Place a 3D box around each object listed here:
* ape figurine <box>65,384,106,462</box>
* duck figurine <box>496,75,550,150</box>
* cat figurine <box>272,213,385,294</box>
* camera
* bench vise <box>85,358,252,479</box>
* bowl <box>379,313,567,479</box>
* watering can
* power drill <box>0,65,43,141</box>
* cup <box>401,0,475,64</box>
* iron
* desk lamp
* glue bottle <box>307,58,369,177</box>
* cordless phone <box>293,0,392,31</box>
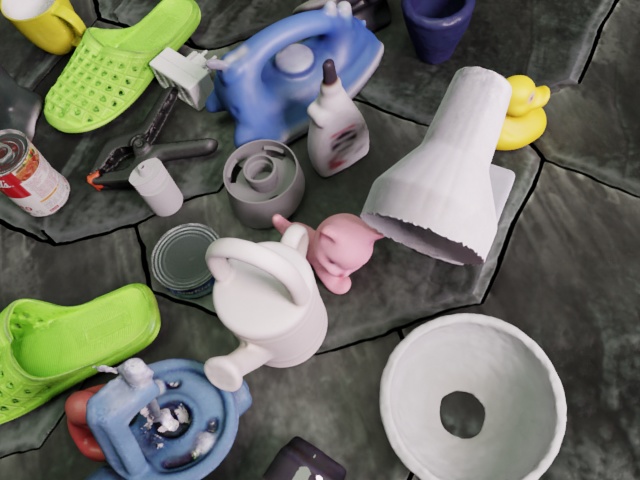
[{"bbox_3d":[-0.224,0.177,0.576,0.076,0.092,0.078,24,69,18],"label":"ape figurine"},{"bbox_3d":[0.225,-0.160,0.690,0.104,0.086,0.077,-5,63,5],"label":"duck figurine"},{"bbox_3d":[0.006,0.002,0.619,0.127,0.118,0.067,19,68,16],"label":"cat figurine"},{"bbox_3d":[-0.023,0.257,0.506,0.143,0.101,0.137,29,71,19],"label":"camera"},{"bbox_3d":[-0.152,0.186,0.490,0.121,0.220,0.207,20,68,17],"label":"bench vise"},{"bbox_3d":[0.140,0.159,0.548,0.167,0.075,0.167,-3,63,6],"label":"bowl"},{"bbox_3d":[-0.053,0.060,0.555,0.101,0.194,0.173,-3,63,6],"label":"watering can"},{"bbox_3d":[-0.452,-0.210,0.731,0.075,0.209,0.229,-3,63,6],"label":"power drill"},{"bbox_3d":[0.160,-0.292,0.758,0.091,0.095,0.118,31,71,20],"label":"cup"},{"bbox_3d":[-0.026,-0.231,0.725,0.258,0.141,0.118,-34,64,-10],"label":"iron"},{"bbox_3d":[0.131,-0.054,0.577,0.117,0.214,0.203,20,68,17],"label":"desk lamp"},{"bbox_3d":[0.017,-0.142,0.658,0.078,0.173,0.037,-35,64,-10],"label":"glue bottle"},{"bbox_3d":[0.029,-0.362,0.759,0.148,0.185,0.094,-32,64,-9],"label":"cordless phone"}]
